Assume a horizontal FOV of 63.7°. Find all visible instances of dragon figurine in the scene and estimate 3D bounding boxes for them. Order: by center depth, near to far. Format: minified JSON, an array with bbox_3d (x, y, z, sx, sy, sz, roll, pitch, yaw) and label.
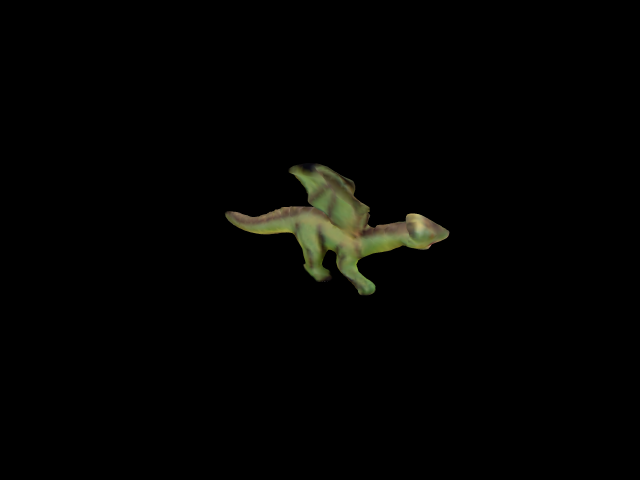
[{"bbox_3d":[0.003,-0.043,0.850,0.411,0.125,0.237,17,-37,14],"label":"dragon figurine"}]
